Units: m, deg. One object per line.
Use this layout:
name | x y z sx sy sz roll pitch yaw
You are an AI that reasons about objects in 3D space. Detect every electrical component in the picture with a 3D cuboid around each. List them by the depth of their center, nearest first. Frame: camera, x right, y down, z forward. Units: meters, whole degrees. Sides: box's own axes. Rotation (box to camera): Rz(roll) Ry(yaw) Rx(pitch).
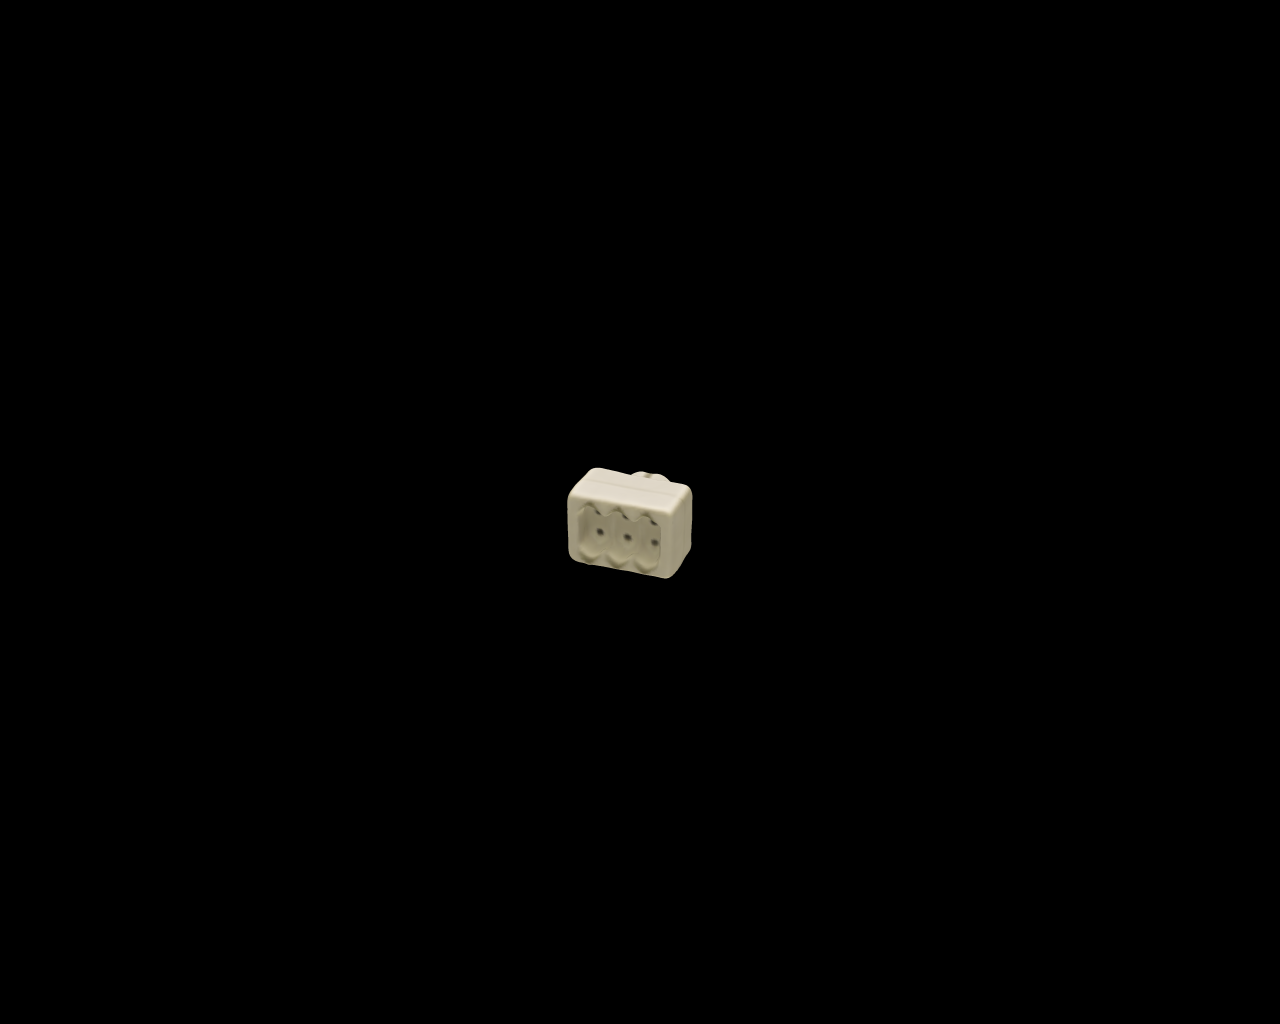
electrical component | 0.001 -0.003 0.650 0.066 0.047 0.077 11 32 18
